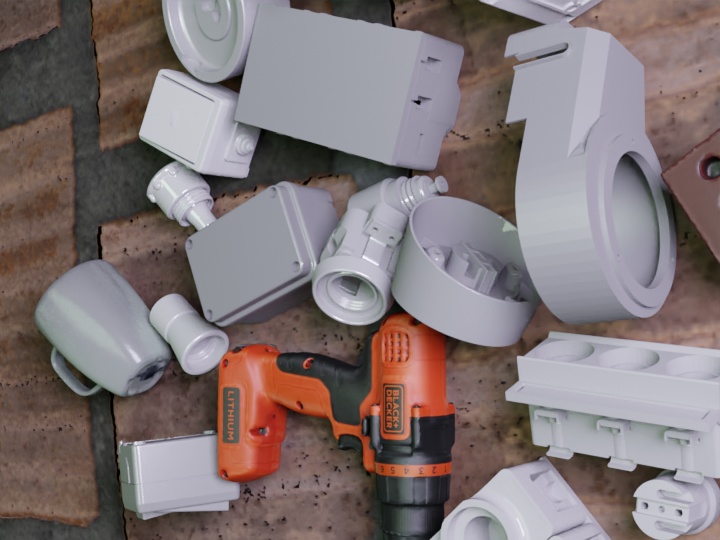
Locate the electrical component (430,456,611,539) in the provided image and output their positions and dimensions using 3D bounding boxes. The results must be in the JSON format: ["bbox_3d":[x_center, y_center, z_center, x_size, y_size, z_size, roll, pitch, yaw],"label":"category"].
[{"bbox_3d":[0.118,0.205,0.666,0.089,0.062,0.150,-50,62,25],"label":"electrical component"}]

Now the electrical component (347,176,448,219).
[{"bbox_3d":[0.027,-0.046,0.753,0.078,0.040,0.040,-23,75,35],"label":"electrical component"}]

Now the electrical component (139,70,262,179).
[{"bbox_3d":[-0.124,-0.115,0.857,0.096,0.061,0.061,30,107,34],"label":"electrical component"}]

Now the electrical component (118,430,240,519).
[{"bbox_3d":[-0.136,0.160,0.845,0.062,0.096,0.061,161,104,-66],"label":"electrical component"}]

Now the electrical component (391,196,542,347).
[{"bbox_3d":[0.070,0.003,0.686,0.099,0.099,0.064,35,116,32],"label":"electrical component"}]

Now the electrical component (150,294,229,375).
[{"bbox_3d":[-0.143,0.050,0.882,0.065,0.044,0.044,42,113,35],"label":"electrical component"}]

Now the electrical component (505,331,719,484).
[{"bbox_3d":[0.159,0.078,0.631,0.121,0.079,0.063,5,111,38],"label":"electrical component"}]

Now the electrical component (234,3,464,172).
[{"bbox_3d":[-0.008,-0.131,0.768,0.150,0.062,0.089,20,101,36],"label":"electrical component"}]

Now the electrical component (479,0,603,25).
[{"bbox_3d":[0.128,-0.200,0.637,0.109,0.109,0.056,-29,75,33],"label":"electrical component"}]

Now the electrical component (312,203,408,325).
[{"bbox_3d":[0.000,0.000,0.735,0.058,0.057,0.078,28,135,-8],"label":"electrical component"}]

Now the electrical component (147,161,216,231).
[{"bbox_3d":[-0.140,-0.056,0.880,0.062,0.048,0.048,50,117,16],"label":"electrical component"}]

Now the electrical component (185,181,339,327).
[{"bbox_3d":[-0.071,-0.010,0.817,0.113,0.057,0.078,-28,73,34],"label":"electrical component"}]

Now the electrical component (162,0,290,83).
[{"bbox_3d":[-0.098,-0.203,0.834,0.108,0.060,0.108,22,121,43],"label":"electrical component"}]

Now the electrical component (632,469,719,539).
[{"bbox_3d":[0.184,0.136,0.627,0.040,0.046,0.040,-1,89,37],"label":"electrical component"}]
